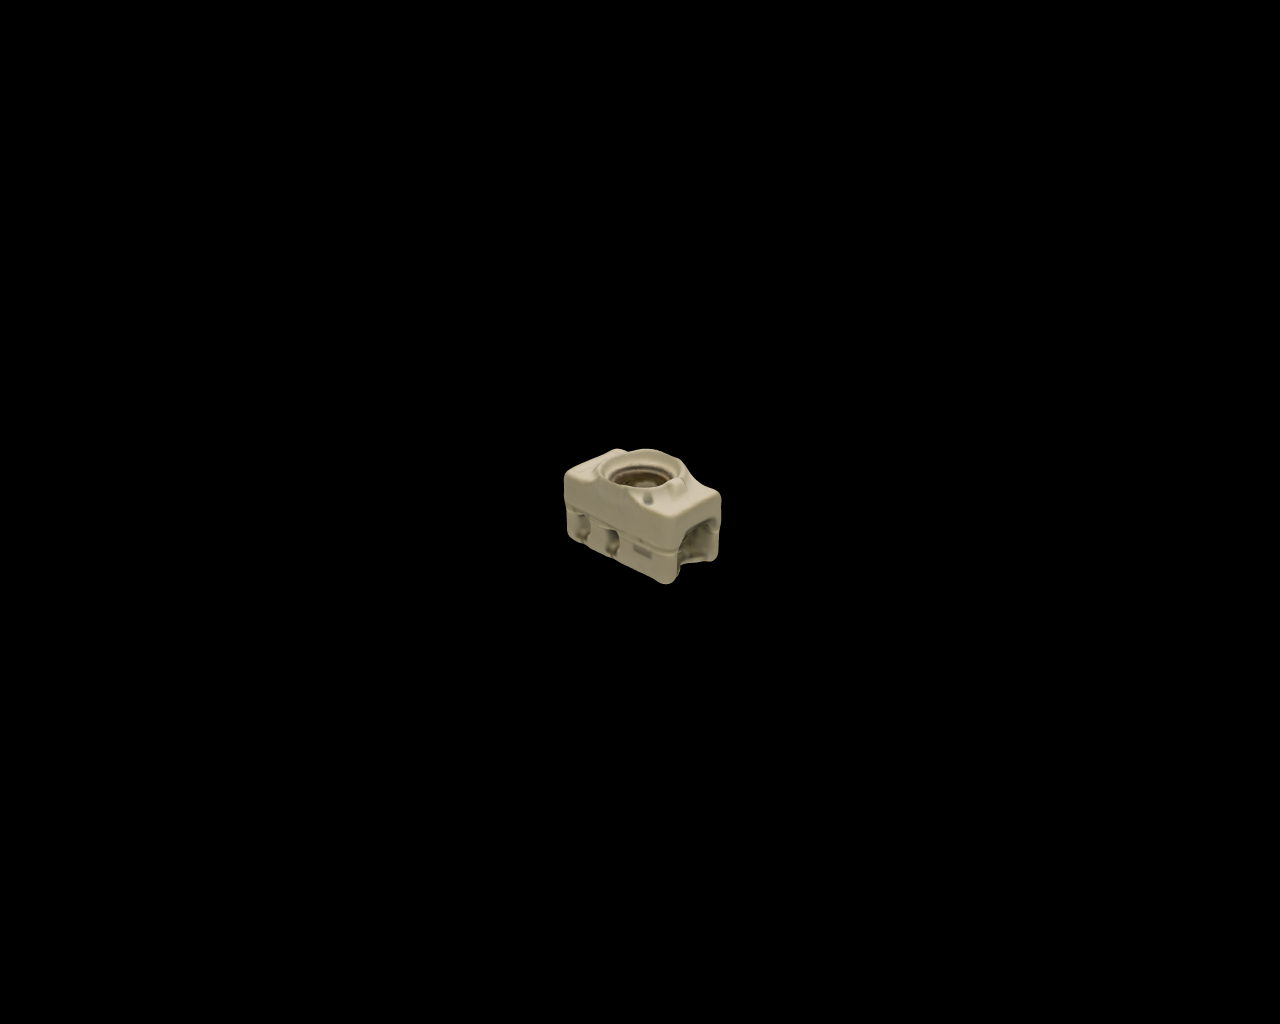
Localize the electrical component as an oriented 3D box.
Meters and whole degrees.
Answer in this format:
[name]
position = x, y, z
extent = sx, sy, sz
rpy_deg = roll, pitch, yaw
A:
[electrical component]
position = 0.001, -0.003, 0.650
extent = 0.089, 0.055, 0.050
rpy_deg = 25, 37, 38
